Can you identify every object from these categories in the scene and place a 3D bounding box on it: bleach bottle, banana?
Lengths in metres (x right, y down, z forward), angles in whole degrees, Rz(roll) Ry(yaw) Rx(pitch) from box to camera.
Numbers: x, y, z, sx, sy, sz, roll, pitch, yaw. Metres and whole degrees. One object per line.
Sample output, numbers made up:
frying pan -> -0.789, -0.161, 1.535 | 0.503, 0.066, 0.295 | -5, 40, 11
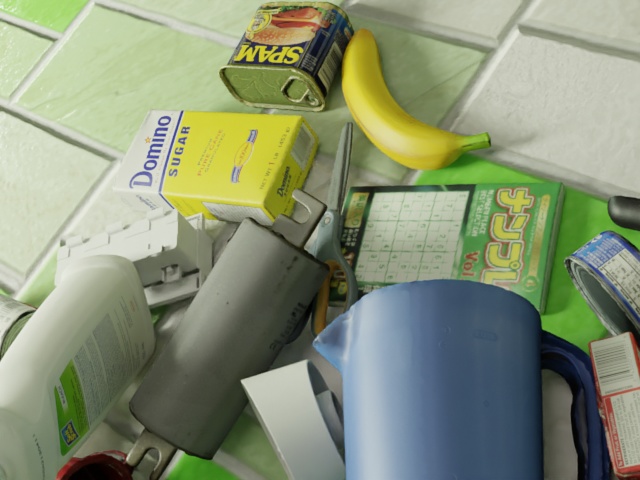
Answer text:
bleach bottle -> -0.194, 0.102, 0.767 | 0.068, 0.102, 0.250 | -8, 19, 14
banana -> 0.061, -0.112, 0.895 | 0.069, 0.037, 0.198 | -28, 49, -13

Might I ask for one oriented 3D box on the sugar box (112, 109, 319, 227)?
sugar box -> -0.095, -0.066, 0.941 | 0.176, 0.048, 0.093 | 7, 63, 31

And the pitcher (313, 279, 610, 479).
pitcher -> 0.087, 0.156, 0.650 | 0.149, 0.144, 0.243 | -19, 55, 32

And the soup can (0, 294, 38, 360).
soup can -> -0.283, 0.081, 0.932 | 0.102, 0.068, 0.068 | 15, 67, 35

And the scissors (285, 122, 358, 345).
scissors -> -0.006, 0.001, 0.851 | 0.096, 0.016, 0.201 | -29, 46, 30

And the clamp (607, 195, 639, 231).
clamp -> 0.289, -0.022, 0.705 | 0.120, 0.039, 0.172 | -49, 47, -1

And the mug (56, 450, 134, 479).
mug -> -0.190, 0.195, 0.799 | 0.082, 0.093, 0.117 | 1, 29, 35

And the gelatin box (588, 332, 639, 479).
gelatin box -> 0.191, 0.112, 0.646 | 0.030, 0.073, 0.089 | -17, 54, 20

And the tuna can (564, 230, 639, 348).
tuna can -> 0.197, 0.036, 0.685 | 0.034, 0.086, 0.086 | -37, 49, -1

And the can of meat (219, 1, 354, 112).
can of meat -> -0.028, -0.168, 0.966 | 0.102, 0.057, 0.084 | 9, 61, 32
